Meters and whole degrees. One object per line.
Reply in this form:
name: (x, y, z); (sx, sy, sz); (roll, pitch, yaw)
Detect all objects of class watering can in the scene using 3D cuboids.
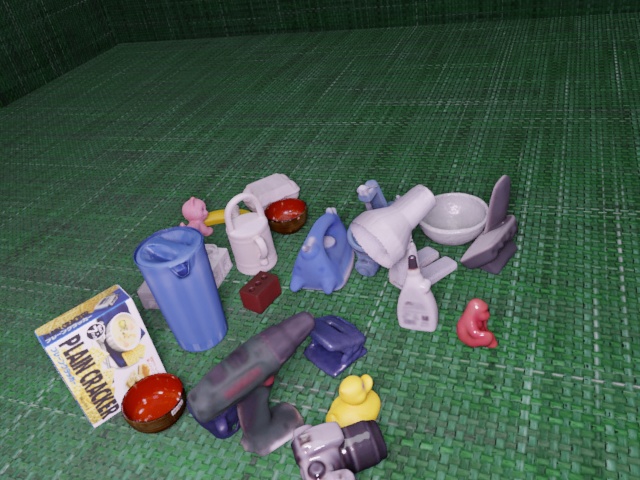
watering can: (-0.172, -0.024, 1.335); (0.172, 0.194, 0.101); (17, 44, 34)

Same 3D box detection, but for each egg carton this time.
egg carton: (-0.136, -0.126, 1.580); (0.150, 0.069, 0.107); (-26, 37, -20)

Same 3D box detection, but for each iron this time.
iron: (0.012, 0.005, 1.290); (0.118, 0.142, 0.258); (3, 37, 19)

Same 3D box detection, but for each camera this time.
camera: (0.034, 0.328, 0.860); (0.137, 0.101, 0.143); (-18, 35, -9)

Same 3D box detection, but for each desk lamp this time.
desk lamp: (0.174, 0.003, 1.185); (0.204, 0.214, 0.117); (-29, 38, -24)

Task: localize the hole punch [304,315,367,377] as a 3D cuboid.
hole punch: (0.023, 0.183, 1.078); (0.101, 0.091, 0.108); (-33, 40, -28)

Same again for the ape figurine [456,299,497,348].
ape figurine: (0.289, 0.148, 1.053); (0.076, 0.092, 0.078); (5, 38, 22)

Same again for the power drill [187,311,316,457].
power drill: (-0.091, 0.240, 0.924); (0.230, 0.209, 0.075); (-28, 38, -23)

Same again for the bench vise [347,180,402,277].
bench vise: (0.124, -0.056, 1.276); (0.121, 0.220, 0.207); (1, 36, 17)

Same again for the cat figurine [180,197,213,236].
cat figurine: (-0.331, -0.054, 1.488); (0.067, 0.118, 0.128); (0, 36, 16)

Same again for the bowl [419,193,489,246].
bowl: (0.307, -0.037, 1.327); (0.167, 0.075, 0.167); (-7, 35, 5)

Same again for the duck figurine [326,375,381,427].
duck figurine: (0.052, 0.268, 0.954); (0.105, 0.086, 0.077); (-32, 40, -27)

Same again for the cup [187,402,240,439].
cup: (-0.164, 0.298, 0.962); (0.092, 0.095, 0.117); (-19, 36, -12)

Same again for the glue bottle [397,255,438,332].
glue bottle: (0.181, 0.099, 1.082); (0.078, 0.173, 0.037); (6, 38, 23)

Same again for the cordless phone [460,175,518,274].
cordless phone: (0.360, -0.035, 1.213); (0.093, 0.185, 0.148); (15, 42, 32)
